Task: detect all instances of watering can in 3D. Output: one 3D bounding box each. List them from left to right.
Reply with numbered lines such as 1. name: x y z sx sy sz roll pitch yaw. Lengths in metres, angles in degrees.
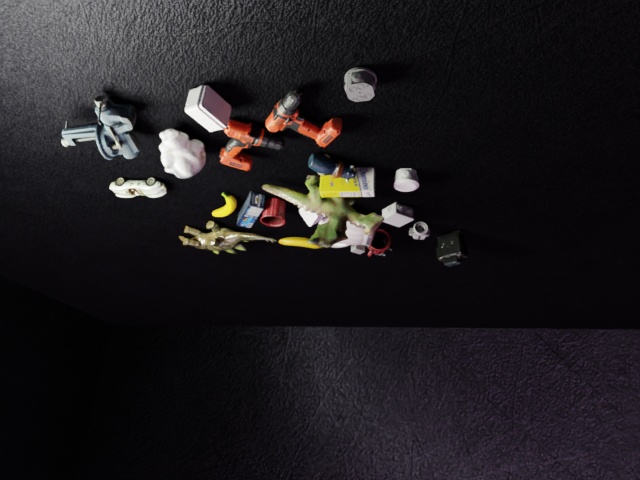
1. watering can: 0.110 -0.065 1.942 0.224 0.106 0.339 5 146 -4

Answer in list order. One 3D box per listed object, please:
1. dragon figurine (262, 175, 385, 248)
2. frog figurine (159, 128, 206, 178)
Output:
1. dragon figurine: 0.005 -0.086 1.701 0.410 0.249 0.119 1 141 0
2. frog figurine: -0.413 -0.267 1.550 0.138 0.124 0.156 -24 153 -21
